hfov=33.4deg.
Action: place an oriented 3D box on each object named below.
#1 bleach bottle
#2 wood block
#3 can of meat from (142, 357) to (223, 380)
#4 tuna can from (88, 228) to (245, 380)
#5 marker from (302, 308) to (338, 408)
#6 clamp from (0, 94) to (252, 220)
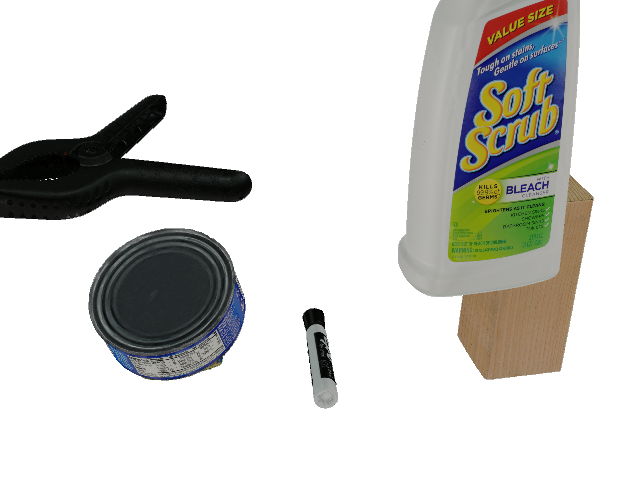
[{"bbox_3d":[0.097,-0.093,0.615,0.102,0.251,0.068,-7,28,-10],"label":"bleach bottle"},{"bbox_3d":[0.208,0.032,1.111,0.090,0.206,0.090,-5,30,-13],"label":"wood block"},{"bbox_3d":[-0.150,0.094,1.124,0.101,0.084,0.058,-7,19,-34],"label":"can of meat"},{"bbox_3d":[-0.087,0.037,0.614,0.086,0.086,0.034,0,-36,12],"label":"tuna can"},{"bbox_3d":[-0.001,0.092,0.869,0.020,0.020,0.121,0,29,-6],"label":"marker"},{"bbox_3d":[-0.169,-0.053,0.836,0.209,0.036,0.165,-22,41,-34],"label":"clamp"}]
